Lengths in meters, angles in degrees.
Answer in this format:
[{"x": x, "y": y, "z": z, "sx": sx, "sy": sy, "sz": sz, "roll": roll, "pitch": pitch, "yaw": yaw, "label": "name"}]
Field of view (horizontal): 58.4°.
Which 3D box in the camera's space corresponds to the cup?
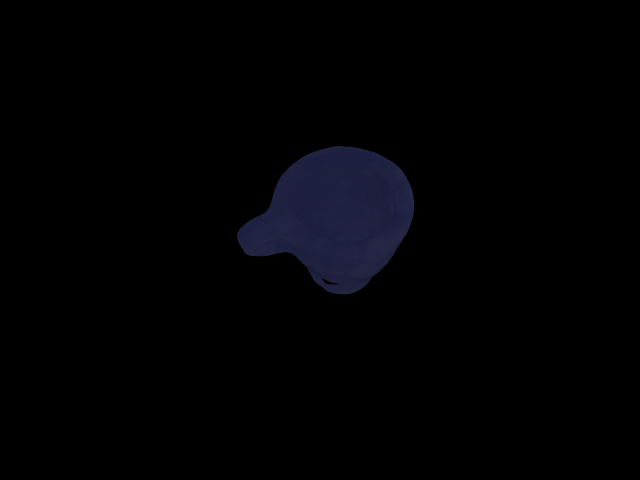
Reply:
[{"x": 0.004, "y": 0.001, "z": 0.400, "sx": 0.118, "sy": 0.095, "sz": 0.091, "roll": -20, "pitch": 59, "yaw": -12, "label": "cup"}]
